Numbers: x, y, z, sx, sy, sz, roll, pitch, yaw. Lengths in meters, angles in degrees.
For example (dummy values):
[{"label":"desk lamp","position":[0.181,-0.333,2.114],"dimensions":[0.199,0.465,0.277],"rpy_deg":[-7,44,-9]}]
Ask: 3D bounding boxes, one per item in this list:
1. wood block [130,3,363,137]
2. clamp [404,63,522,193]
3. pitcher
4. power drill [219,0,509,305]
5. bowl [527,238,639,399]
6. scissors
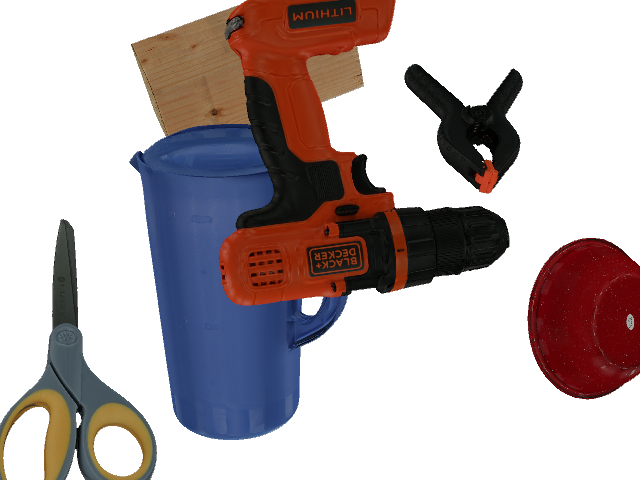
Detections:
[{"label":"wood block","position":[-0.072,-0.176,1.074],"dimensions":[0.206,0.091,0.090],"rpy_deg":[-21,46,-8]},{"label":"clamp","position":[0.139,-0.117,1.037],"dimensions":[0.120,0.039,0.171],"rpy_deg":[4,44,4]},{"label":"pitcher","position":[-0.063,0.036,0.861],"dimensions":[0.144,0.243,0.149],"rpy_deg":[-10,24,-20]},{"label":"power drill","position":[0.021,-0.059,0.659],"dimensions":[0.184,0.187,0.057],"rpy_deg":[-8,1,-13]},{"label":"bowl","position":[0.282,0.078,1.044],"dimensions":[0.161,0.162,0.055],"rpy_deg":[0,0,-29]},{"label":"scissors","position":[-0.131,0.070,0.621],"dimensions":[0.096,0.201,0.016],"rpy_deg":[15,-44,-7]}]
